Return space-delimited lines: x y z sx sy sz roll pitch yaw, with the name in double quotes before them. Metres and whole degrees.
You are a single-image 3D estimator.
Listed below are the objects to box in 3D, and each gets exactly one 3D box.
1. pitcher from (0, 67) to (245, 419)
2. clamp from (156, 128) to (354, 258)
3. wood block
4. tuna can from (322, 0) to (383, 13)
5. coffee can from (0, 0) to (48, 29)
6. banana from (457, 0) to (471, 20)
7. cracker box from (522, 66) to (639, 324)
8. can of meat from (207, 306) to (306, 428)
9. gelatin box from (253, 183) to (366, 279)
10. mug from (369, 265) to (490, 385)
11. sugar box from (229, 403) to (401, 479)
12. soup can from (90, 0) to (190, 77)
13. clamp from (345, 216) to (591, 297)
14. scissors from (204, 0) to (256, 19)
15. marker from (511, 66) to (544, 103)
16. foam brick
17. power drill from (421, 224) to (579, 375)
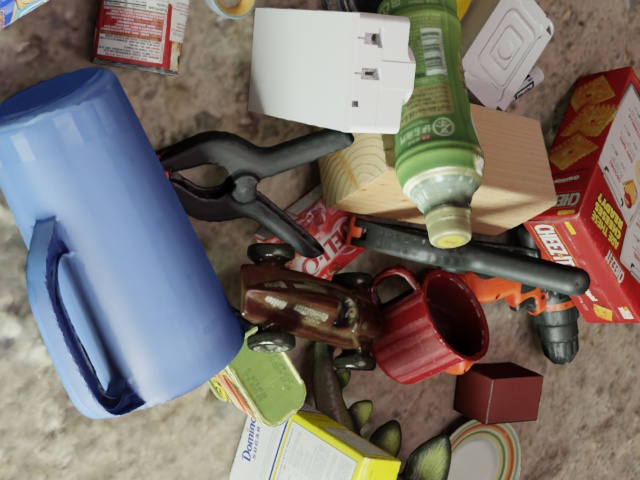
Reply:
"pitcher" -0.162 0.004 0.801 0.145 0.149 0.243 -27 113 -14
"clamp" -0.060 -0.039 0.894 0.171 0.039 0.120 1 110 -9
"wood block" 0.107 -0.070 0.973 0.205 0.090 0.091 8 65 -35
"tuna can" 0.045 -0.223 0.945 0.085 0.034 0.086 -9 107 -32
"coffee can" -0.219 -0.205 0.729 0.140 0.103 0.103 -38 120 -20
"banana" 0.133 -0.267 0.980 0.069 0.037 0.198 46 63 -72
"cracker box" 0.297 -0.045 1.099 0.164 0.072 0.213 51 52 -31
"can of meat" -0.066 0.106 0.922 0.057 0.084 0.102 -40 121 -20
"gelatin box" -0.006 0.001 0.969 0.089 0.030 0.073 -38 120 -20
"mug" 0.090 0.076 0.996 0.117 0.082 0.093 51 36 -10
"sugar box" -0.009 0.201 0.928 0.048 0.176 0.093 15 94 -34
"soup can" -0.135 -0.181 0.814 0.068 0.069 0.102 4 99 -35
"clamp" 0.128 0.011 0.980 0.210 0.164 0.036 11 94 1
"scissors" -0.099 -0.220 0.775 0.201 0.016 0.096 4 108 -47
"marker" 0.176 -0.137 1.065 0.121 0.020 0.020 -36 119 -22
"foam brick" 0.189 0.162 1.127 0.078 0.053 0.051 3 100 -34
"power drill" 0.194 0.070 1.107 0.187 0.057 0.184 -22 110 -31
